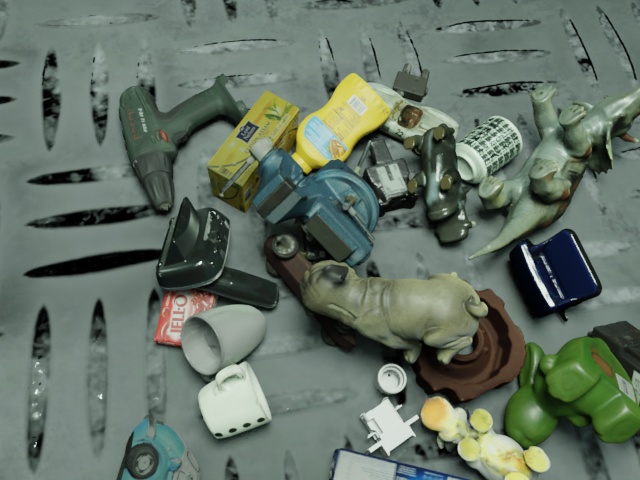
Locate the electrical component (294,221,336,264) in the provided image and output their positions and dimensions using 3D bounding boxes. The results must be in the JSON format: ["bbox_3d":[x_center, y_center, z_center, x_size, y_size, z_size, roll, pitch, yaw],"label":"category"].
[{"bbox_3d":[-0.001,-0.004,0.843,0.078,0.045,0.102,0,67,-3],"label":"electrical component"}]

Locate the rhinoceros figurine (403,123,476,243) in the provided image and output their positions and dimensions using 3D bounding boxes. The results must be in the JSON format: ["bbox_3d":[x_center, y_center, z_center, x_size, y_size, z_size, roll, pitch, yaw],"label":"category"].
[{"bbox_3d":[0.193,-0.089,0.855,0.073,0.112,0.190,-14,80,32],"label":"rhinoceros figurine"}]

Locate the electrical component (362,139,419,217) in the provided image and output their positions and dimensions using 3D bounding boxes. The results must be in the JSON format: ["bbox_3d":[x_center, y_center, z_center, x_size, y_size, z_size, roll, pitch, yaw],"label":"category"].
[{"bbox_3d":[0.108,-0.104,0.892,0.075,0.047,0.119,-18,69,-12],"label":"electrical component"}]

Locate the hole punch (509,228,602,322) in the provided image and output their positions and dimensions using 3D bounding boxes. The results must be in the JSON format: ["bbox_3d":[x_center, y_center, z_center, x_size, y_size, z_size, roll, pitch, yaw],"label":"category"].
[{"bbox_3d":[0.332,0.056,0.802,0.092,0.115,0.142,-17,72,-17],"label":"hole punch"}]

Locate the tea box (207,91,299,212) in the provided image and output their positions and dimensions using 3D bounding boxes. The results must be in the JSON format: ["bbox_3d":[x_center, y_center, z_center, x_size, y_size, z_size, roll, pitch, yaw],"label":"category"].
[{"bbox_3d":[-0.104,-0.142,0.867,0.068,0.098,0.169,29,66,7],"label":"tea box"}]

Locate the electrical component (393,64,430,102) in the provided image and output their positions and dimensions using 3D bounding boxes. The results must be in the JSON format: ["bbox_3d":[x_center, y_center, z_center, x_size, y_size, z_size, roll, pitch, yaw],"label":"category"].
[{"bbox_3d":[0.167,-0.280,0.986,0.063,0.021,0.094,18,66,3],"label":"electrical component"}]

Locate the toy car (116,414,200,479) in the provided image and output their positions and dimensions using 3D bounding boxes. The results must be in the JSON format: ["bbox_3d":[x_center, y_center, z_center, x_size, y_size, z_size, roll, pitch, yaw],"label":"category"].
[{"bbox_3d":[-0.202,0.308,0.668,0.103,0.109,0.161,17,75,-16],"label":"toy car"}]

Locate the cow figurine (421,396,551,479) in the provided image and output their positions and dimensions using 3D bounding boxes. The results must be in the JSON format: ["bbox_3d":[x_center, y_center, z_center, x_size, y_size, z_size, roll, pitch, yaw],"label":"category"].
[{"bbox_3d":[0.215,0.275,0.724,0.168,0.098,0.068,31,72,29],"label":"cow figurine"}]

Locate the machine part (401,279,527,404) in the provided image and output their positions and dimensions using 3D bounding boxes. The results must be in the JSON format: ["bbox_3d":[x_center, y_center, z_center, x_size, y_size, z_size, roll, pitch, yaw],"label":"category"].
[{"bbox_3d":[0.204,0.148,0.785,0.179,0.056,0.179,1,64,-2],"label":"machine part"}]

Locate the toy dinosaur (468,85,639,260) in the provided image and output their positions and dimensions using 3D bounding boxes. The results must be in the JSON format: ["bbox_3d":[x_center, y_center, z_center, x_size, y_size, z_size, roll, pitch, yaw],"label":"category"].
[{"bbox_3d":[0.371,-0.100,0.867,0.405,0.192,0.131,-53,38,-4],"label":"toy dinosaur"}]

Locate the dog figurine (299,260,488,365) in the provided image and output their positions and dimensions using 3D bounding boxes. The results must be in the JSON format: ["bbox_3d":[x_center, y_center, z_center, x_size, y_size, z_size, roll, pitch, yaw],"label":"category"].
[{"bbox_3d":[0.086,0.074,0.669,0.190,0.172,0.121,24,51,-25],"label":"dog figurine"}]

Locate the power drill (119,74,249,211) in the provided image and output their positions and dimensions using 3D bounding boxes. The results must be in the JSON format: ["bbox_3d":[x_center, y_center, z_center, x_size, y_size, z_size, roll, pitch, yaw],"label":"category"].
[{"bbox_3d":[-0.219,-0.175,0.890,0.207,0.086,0.232,-29,69,-7],"label":"power drill"}]

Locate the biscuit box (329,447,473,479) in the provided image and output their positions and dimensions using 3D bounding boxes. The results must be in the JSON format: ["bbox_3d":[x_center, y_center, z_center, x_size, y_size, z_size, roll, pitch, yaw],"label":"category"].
[{"bbox_3d":[0.113,0.324,0.701,0.203,0.062,0.059,14,66,1],"label":"biscuit box"}]

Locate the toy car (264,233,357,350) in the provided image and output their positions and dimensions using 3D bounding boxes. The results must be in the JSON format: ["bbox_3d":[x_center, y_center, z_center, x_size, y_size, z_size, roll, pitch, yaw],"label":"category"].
[{"bbox_3d":[-0.010,0.072,0.783,0.053,0.089,0.202,-35,76,-27],"label":"toy car"}]

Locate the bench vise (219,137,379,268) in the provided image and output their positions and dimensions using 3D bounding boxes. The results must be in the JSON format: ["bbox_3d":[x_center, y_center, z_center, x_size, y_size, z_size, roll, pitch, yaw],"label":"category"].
[{"bbox_3d":[0.001,-0.073,0.787,0.224,0.128,0.241,36,32,2],"label":"bench vise"}]

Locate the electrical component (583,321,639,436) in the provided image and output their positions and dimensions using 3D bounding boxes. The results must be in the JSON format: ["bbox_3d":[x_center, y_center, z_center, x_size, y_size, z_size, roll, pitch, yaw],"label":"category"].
[{"bbox_3d":[0.422,0.181,0.745,0.058,0.114,0.134,-6,23,-12],"label":"electrical component"}]

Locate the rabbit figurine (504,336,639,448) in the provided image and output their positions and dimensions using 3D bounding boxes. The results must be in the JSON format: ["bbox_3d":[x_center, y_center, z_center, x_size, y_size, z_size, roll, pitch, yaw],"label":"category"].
[{"bbox_3d":[0.313,0.204,0.728,0.121,0.170,0.159,36,31,-7],"label":"rabbit figurine"}]

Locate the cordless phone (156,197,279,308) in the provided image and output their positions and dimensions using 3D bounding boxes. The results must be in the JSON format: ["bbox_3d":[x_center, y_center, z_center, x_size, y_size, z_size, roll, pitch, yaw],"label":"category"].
[{"bbox_3d":[-0.142,0.026,0.808,0.184,0.088,0.147,21,36,-19],"label":"cordless phone"}]

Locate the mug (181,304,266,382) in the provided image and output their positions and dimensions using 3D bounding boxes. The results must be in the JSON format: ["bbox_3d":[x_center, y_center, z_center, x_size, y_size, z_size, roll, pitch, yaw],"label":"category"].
[{"bbox_3d":[-0.126,0.141,0.748,0.081,0.109,0.107,18,23,34],"label":"mug"}]

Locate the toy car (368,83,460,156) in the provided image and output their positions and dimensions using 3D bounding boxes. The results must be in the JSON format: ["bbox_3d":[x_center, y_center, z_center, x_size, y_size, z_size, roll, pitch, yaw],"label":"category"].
[{"bbox_3d":[0.142,-0.211,0.936,0.202,0.056,0.073,27,68,7],"label":"toy car"}]
